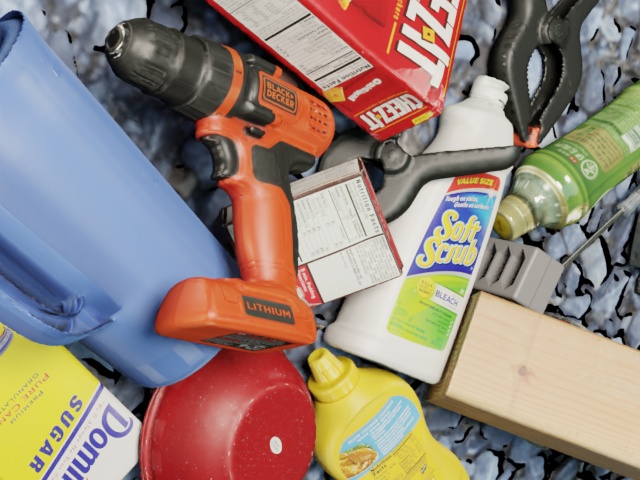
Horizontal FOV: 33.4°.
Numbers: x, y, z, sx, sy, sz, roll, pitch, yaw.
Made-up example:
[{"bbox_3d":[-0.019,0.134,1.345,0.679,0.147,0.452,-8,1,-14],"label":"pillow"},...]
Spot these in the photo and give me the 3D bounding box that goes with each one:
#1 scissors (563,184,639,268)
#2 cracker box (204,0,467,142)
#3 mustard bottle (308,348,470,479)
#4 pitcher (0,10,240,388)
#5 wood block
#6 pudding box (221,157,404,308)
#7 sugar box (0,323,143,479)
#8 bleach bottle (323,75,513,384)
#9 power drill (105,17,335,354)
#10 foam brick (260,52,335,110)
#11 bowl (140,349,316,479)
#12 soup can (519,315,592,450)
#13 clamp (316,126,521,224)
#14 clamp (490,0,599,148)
[{"bbox_3d":[0.295,-0.043,0.978,0.201,0.096,0.016,-40,80,-22],"label":"scissors"},{"bbox_3d":[0.010,-0.198,0.743,0.213,0.072,0.164,35,55,-30],"label":"cracker box"},{"bbox_3d":[0.044,0.161,0.866,0.096,0.058,0.191,-40,117,-15],"label":"mustard bottle"},{"bbox_3d":[-0.157,-0.007,0.668,0.149,0.145,0.242,-51,123,-15],"label":"pitcher"},{"bbox_3d":[0.204,0.124,0.874,0.206,0.090,0.091,21,77,-1],"label":"wood block"},{"bbox_3d":[-0.005,0.001,0.791,0.113,0.039,0.090,-20,111,5],"label":"pudding box"},{"bbox_3d":[-0.200,0.110,0.715,0.093,0.048,0.176,-48,118,-16],"label":"sugar box"},{"bbox_3d":[0.093,-0.017,0.865,0.102,0.068,0.251,24,83,-33],"label":"bleach bottle"},{"bbox_3d":[-0.059,-0.031,0.659,0.184,0.057,0.187,18,66,-45],"label":"power drill"},{"bbox_3d":[-0.037,-0.098,0.775,0.078,0.051,0.053,-44,117,-18],"label":"foam brick"},{"bbox_3d":[-0.053,0.145,0.781,0.161,0.055,0.162,-10,103,-48],"label":"bowl"},{"bbox_3d":[0.206,0.128,0.955,0.102,0.069,0.068,-50,119,-14],"label":"soup can"},{"bbox_3d":[0.066,-0.059,0.822,0.120,0.039,0.171,44,90,14],"label":"clamp"},{"bbox_3d":[0.184,-0.186,0.906,0.164,0.036,0.210,16,90,-32],"label":"clamp"}]
